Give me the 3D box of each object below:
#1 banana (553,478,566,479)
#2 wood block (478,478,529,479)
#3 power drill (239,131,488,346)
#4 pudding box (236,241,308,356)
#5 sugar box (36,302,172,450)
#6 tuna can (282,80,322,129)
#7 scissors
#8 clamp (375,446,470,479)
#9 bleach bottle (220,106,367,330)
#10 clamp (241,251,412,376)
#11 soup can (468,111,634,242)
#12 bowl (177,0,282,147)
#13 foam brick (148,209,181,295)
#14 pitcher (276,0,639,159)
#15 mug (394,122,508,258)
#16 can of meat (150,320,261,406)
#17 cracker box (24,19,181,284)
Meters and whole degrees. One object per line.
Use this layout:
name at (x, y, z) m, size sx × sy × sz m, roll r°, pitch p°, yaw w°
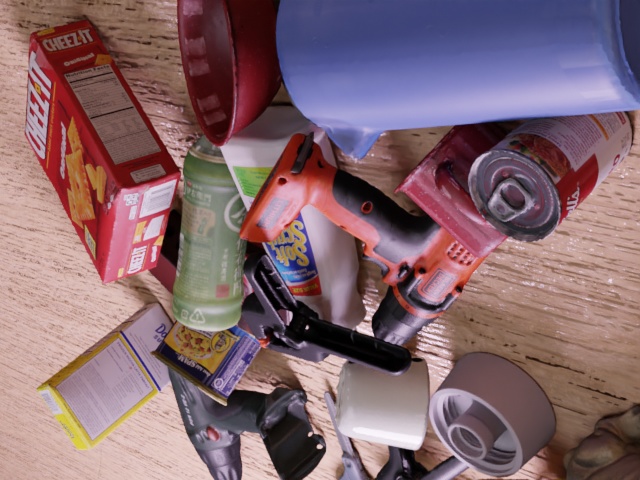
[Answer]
banana at (0.268, 0.257, 0.927) m, size 0.198 × 0.037 × 0.069 m, roll 27°, pitch 160°, yaw 33°
wood block at (0.212, 0.308, 0.938) m, size 0.206 × 0.090 × 0.091 m, roll 42°, pitch 155°, yaw -11°
power drill at (0.032, 0.004, 0.885) m, size 0.187 × 0.057 × 0.185 m, roll 26°, pitch 136°, yaw -8°
pudding box at (-0.056, 0.052, 1.097) m, size 0.090 × 0.039 × 0.113 m, roll 25°, pitch 137°, yaw 32°
sugar box at (-0.243, 0.162, 1.286) m, size 0.048 × 0.176 × 0.093 m, roll -16°, pitch 108°, yaw 51°
tuna can at (0.010, -0.133, 0.860) m, size 0.086 × 0.033 × 0.086 m, roll 29°, pitch 140°, yaw 28°
scissors at (0.025, 0.253, 1.208) m, size 0.096 × 0.016 × 0.201 m, roll -10°, pitch 114°, yaw 51°
clamp at (0.102, 0.238, 1.056) m, size 0.120 × 0.039 × 0.171 m, roll 21°, pitch 116°, yaw 39°
bleach bottle at (-0.006, 0.001, 0.977) m, size 0.103 × 0.068 × 0.251 m, roll 7°, pitch 130°, yaw 41°
clamp at (-0.011, 0.081, 0.961) m, size 0.164 × 0.036 × 0.210 m, roll 34°, pitch 162°, yaw -3°
soup can at (0.155, -0.054, 0.709) m, size 0.069 × 0.102 × 0.068 m, roll 29°, pitch 140°, yaw 28°
bowl at (-0.070, -0.160, 0.874) m, size 0.162 × 0.055 × 0.162 m, roll 170°, pitch 90°, yaw -71°
foam brick at (-0.155, 0.018, 1.165) m, size 0.078 × 0.052 × 0.051 m, roll 43°, pitch 144°, yaw 11°
pitcher at (0.099, -0.145, 0.681) m, size 0.243 × 0.144 × 0.149 m, roll 4°, pitch 137°, yaw 42°
mug at (0.112, -0.039, 0.768) m, size 0.081 × 0.117 × 0.093 m, roll 44°, pitch 108°, yaw 2°
can of meat at (-0.124, 0.120, 1.182) m, size 0.102 × 0.084 × 0.057 m, roll 29°, pitch 171°, yaw 30°
cracker box at (-0.230, -0.088, 1.087) m, size 0.214 × 0.072 × 0.164 m, roll 57°, pitch 148°, yaw 23°
